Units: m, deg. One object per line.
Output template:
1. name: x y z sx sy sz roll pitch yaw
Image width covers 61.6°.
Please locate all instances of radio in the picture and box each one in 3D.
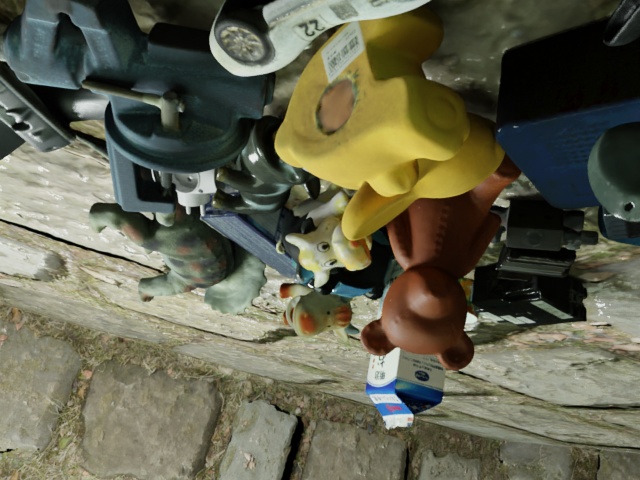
1. radio: 0.246 -0.087 0.346 0.230 0.073 0.131 -5 153 40

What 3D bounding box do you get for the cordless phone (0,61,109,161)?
1. cordless phone: -0.252 -0.146 0.497 0.184 0.089 0.146 -5 154 12

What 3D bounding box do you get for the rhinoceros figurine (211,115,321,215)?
1. rhinoceros figurine: -0.045 -0.073 0.540 0.112 0.073 0.190 21 157 -16

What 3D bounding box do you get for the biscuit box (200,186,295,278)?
1. biscuit box: -0.069 -0.011 0.723 0.063 0.059 0.202 -2 153 30

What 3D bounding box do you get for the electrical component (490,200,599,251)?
1. electrical component: 0.223 -0.011 0.552 0.102 0.078 0.045 2 122 15

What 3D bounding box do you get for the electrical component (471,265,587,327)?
1. electrical component: 0.279 0.077 0.745 0.115 0.058 0.134 28 154 -28

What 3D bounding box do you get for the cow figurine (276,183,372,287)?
1. cow figurine: -0.002 -0.003 0.538 0.098 0.068 0.167 -25 -166 4

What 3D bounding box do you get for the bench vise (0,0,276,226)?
1. bench vise: -0.156 -0.097 0.452 0.224 0.129 0.240 -2 142 -15

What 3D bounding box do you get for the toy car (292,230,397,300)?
1. toy car: 0.023 0.014 0.698 0.161 0.109 0.103 16 -176 -39

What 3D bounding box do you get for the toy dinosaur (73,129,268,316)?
1. toy dinosaur: -0.179 -0.004 0.741 0.192 0.131 0.404 -2 153 3

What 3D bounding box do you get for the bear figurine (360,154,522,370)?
1. bear figurine: 0.106 0.012 0.498 0.120 0.196 0.131 13 157 7

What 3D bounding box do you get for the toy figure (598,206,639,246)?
1. toy figure: 0.336 -0.019 0.479 0.155 0.064 0.057 3 119 11

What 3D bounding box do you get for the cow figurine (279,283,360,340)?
1. cow figurine: 0.008 0.090 0.798 0.127 0.085 0.195 -5 -167 20

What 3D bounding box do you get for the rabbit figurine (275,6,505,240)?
1. rabbit figurine: 0.065 -0.067 0.400 0.173 0.122 0.162 8 140 -39

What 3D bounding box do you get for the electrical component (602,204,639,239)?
1. electrical component: 0.255 -0.041 0.447 0.119 0.075 0.047 -7 150 32

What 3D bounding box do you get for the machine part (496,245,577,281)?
1. machine part: 0.241 0.026 0.619 0.084 0.039 0.139 -2 173 8

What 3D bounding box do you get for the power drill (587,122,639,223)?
1. power drill: 0.158 -0.107 0.214 0.232 0.086 0.207 -1 129 17

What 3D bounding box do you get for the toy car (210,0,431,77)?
1. toy car: 0.009 -0.153 0.312 0.202 0.073 0.056 -7 148 41
